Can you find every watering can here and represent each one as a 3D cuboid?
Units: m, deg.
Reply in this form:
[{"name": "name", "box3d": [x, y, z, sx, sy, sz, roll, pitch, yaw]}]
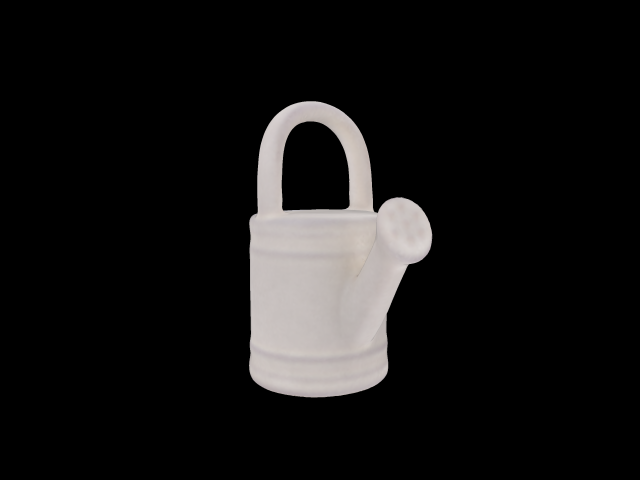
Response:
[{"name": "watering can", "box3d": [0.005, 0.001, 0.401, 0.172, 0.194, 0.101, 4, 7, 33]}]
